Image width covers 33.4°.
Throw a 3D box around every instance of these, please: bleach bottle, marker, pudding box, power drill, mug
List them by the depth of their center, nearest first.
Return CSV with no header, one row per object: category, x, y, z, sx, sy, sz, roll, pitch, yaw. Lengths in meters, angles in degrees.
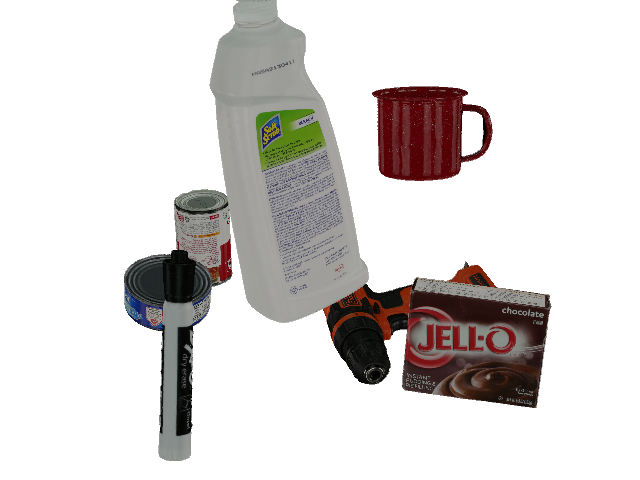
marker,-0.082,0.065,0.607,0.020,0.121,0.020,3,10,-1
bleach bottle,-0.026,-0.066,0.803,0.102,0.251,0.068,-26,35,-30
pudding box,0.126,0.083,0.872,0.113,0.090,0.039,6,21,8
mug,0.109,-0.105,1.044,0.117,0.081,0.093,1,15,11
power drill,0.101,0.084,1.135,0.187,0.057,0.184,-6,28,-10

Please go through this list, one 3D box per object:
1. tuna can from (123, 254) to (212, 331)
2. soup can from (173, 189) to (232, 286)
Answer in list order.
tuna can,-0.150,0.051,1.048,0.086,0.034,0.086,5,34,-4
soup can,-0.143,-0.003,1.303,0.068,0.102,0.068,0,26,0
